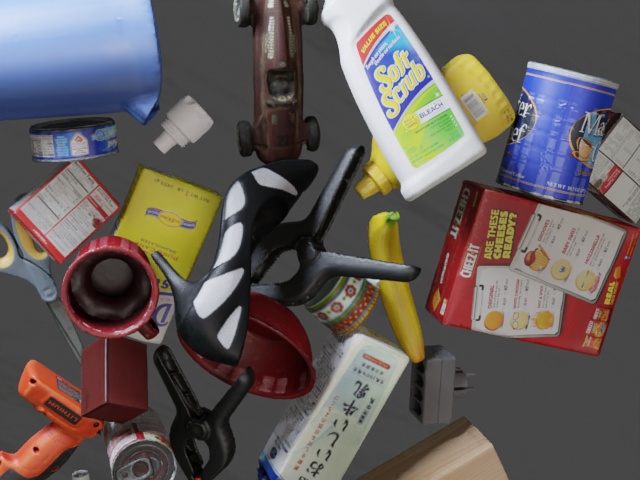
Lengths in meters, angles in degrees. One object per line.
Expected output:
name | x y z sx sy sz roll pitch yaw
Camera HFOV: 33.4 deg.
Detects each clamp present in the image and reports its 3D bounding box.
clamp | -0.121 0.200 1.179 0.039 0.120 0.171 -36 125 -54
clamp | -0.008 0.001 1.154 0.210 0.036 0.164 -23 69 19

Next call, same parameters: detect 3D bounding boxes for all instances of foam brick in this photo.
foam brick | -0.218 0.148 1.128 0.051 0.053 0.078 17 55 -38

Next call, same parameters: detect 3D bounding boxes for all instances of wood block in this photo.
wood block | 0.117 0.312 1.276 0.206 0.090 0.091 -29 110 -7

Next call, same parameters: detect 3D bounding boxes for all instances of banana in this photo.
banana | 0.083 0.045 1.208 0.037 0.069 0.198 -15 117 -2

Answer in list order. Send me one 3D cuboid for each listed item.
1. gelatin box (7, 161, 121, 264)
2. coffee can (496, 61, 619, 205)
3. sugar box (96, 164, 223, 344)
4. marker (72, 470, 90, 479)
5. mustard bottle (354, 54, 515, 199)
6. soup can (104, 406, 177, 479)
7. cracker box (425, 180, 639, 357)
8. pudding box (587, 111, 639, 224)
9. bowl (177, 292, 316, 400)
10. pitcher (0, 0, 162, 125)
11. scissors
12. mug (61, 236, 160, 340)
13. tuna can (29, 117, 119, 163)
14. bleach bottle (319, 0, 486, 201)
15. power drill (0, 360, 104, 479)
gelatin box | -0.261 -0.032 1.095 0.089 0.030 0.073 -46 115 -16
coffee can | 0.265 -0.120 1.199 0.102 0.103 0.140 11 101 -19
sugar box | -0.180 0.016 1.133 0.093 0.048 0.176 20 96 -19
marker | -0.261 0.317 1.202 0.020 0.020 0.121 -9 106 -14
mustard bottle | 0.116 -0.112 1.180 0.191 0.058 0.096 -40 106 -4
soup can | -0.196 0.226 1.153 0.068 0.102 0.068 -4 105 -16
cracker box | 0.249 0.034 1.252 0.213 0.072 0.164 13 100 -18
pudding box | 0.360 -0.086 1.271 0.113 0.039 0.090 37 91 -23
bowl | -0.071 0.105 1.155 0.162 0.162 0.055 42 53 -22
pitcher | -0.276 -0.186 1.018 0.242 0.149 0.145 -8 121 -11
scissors | -0.306 0.052 1.119 0.096 0.016 0.202 -11 106 -16
mug | -0.201 0.051 1.069 0.093 0.081 0.117 -40 106 1
tuna can | -0.245 -0.100 1.062 0.086 0.086 0.034 -8 104 -15
bleach bottle | 0.068 -0.171 1.117 0.102 0.068 0.251 -32 88 -3
power drill | -0.337 0.222 1.136 0.184 0.057 0.188 39 94 -25
